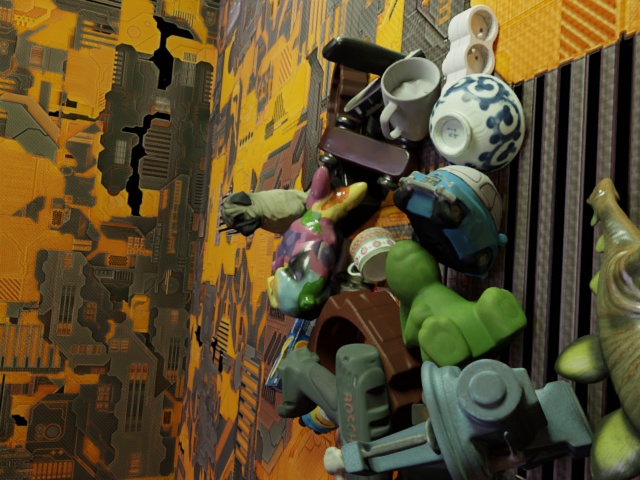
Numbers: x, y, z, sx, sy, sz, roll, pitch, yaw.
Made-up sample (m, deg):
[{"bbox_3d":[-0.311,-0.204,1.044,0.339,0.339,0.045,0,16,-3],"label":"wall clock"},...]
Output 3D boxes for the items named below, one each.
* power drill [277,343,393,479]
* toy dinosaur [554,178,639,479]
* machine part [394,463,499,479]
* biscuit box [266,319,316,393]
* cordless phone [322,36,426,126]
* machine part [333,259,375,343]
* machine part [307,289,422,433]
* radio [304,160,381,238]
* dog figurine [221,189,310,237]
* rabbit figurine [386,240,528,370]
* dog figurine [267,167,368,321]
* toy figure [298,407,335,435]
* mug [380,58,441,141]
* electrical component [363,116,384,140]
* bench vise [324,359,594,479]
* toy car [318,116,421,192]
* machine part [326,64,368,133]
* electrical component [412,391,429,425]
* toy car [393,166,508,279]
[{"bbox_3d":[0.019,0.246,0.737,0.207,0.086,0.231,13,106,61],"label":"power drill"},{"bbox_3d":[0.275,0.122,0.361,0.472,0.105,0.198,-94,15,-46],"label":"toy dinosaur"},{"bbox_3d":[0.154,0.276,0.650,0.139,0.039,0.084,-24,61,39],"label":"machine part"},{"bbox_3d":[-0.031,0.199,1.038,0.059,0.063,0.202,-30,33,62],"label":"biscuit box"},{"bbox_3d":[0.065,-0.250,0.837,0.147,0.184,0.088,-24,65,52],"label":"cordless phone"},{"bbox_3d":[0.040,0.145,0.954,0.079,0.079,0.243,-125,45,-58],"label":"machine part"},{"bbox_3d":[0.072,0.189,0.796,0.201,0.087,0.201,56,138,36],"label":"machine part"},{"bbox_3d":[0.030,-0.075,1.038,0.229,0.073,0.131,137,134,-57],"label":"radio"},{"bbox_3d":[-0.098,-0.051,1.002,0.172,0.190,0.121,157,117,-68],"label":"dog figurine"},{"bbox_3d":[0.145,0.077,0.651,0.170,0.121,0.159,59,172,27],"label":"rabbit figurine"},{"bbox_3d":[-0.002,-0.003,0.866,0.192,0.108,0.219,-91,23,-63],"label":"dog figurine"},{"bbox_3d":[0.016,0.296,0.968,0.180,0.082,0.089,126,147,-56],"label":"toy figure"},{"bbox_3d":[0.130,-0.186,0.776,0.109,0.081,0.107,-56,-28,-17],"label":"mug"},{"bbox_3d":[0.102,-0.209,0.965,0.094,0.021,0.063,-64,30,31],"label":"electrical component"},{"bbox_3d":[0.124,0.185,0.509,0.241,0.223,0.129,-22,62,15],"label":"bench vise"},{"bbox_3d":[0.079,-0.144,0.889,0.202,0.053,0.089,26,97,40],"label":"toy car"},{"bbox_3d":[0.050,-0.263,1.021,0.179,0.056,0.179,-172,89,-83],"label":"machine part"},{"bbox_3d":[0.155,0.199,0.638,0.078,0.102,0.045,-23,59,54],"label":"electrical component"},{"bbox_3d":[0.164,-0.035,0.647,0.103,0.161,0.109,-48,41,-13],"label":"toy car"}]
